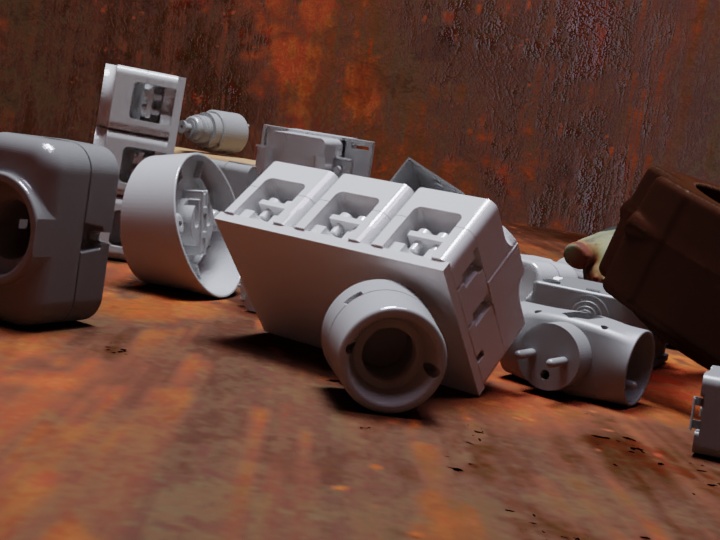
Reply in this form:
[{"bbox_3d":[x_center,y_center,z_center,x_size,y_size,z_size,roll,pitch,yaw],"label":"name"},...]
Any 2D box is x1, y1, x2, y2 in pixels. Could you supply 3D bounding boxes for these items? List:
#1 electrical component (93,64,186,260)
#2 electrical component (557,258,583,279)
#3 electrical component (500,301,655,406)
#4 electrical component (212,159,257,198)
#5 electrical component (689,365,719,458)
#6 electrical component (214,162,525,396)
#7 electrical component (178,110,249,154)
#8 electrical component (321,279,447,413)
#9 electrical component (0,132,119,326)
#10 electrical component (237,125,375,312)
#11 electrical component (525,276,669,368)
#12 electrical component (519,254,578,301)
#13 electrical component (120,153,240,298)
[{"bbox_3d":[-0.188,-0.087,0.877,0.062,0.150,0.089,9,6,-14],"label":"electrical component"},{"bbox_3d":[0.226,0.014,1.069,0.043,0.043,0.081,7,7,-19],"label":"electrical component"},{"bbox_3d":[0.113,0.047,0.598,0.077,0.043,0.079,14,8,34],"label":"electrical component"},{"bbox_3d":[-0.098,-0.040,0.864,0.056,0.089,0.050,13,7,27],"label":"electrical component"},{"bbox_3d":[0.191,0.071,0.507,0.064,0.042,0.081,8,5,24],"label":"electrical component"},{"bbox_3d":[0.008,-0.001,0.588,0.150,0.089,0.061,14,49,35],"label":"electrical component"},{"bbox_3d":[-0.142,-0.133,1.031,0.040,0.040,0.078,14,9,37],"label":"electrical component"},{"bbox_3d":[0.012,0.036,0.501,0.055,0.055,0.047,8,10,-10],"label":"electrical component"},{"bbox_3d":[-0.169,-0.021,0.558,0.054,0.095,0.059,12,7,25],"label":"electrical component"},{"bbox_3d":[-0.041,-0.031,0.717,0.079,0.121,0.063,11,9,17],"label":"electrical component"},{"bbox_3d":[0.170,0.036,0.760,0.100,0.048,0.100,12,7,26],"label":"electrical component"},{"bbox_3d":[0.123,0.015,0.856,0.059,0.053,0.095,4,8,-43],"label":"electrical component"},{"bbox_3d":[-0.121,-0.032,0.749,0.064,0.099,0.099,5,4,18],"label":"electrical component"}]
